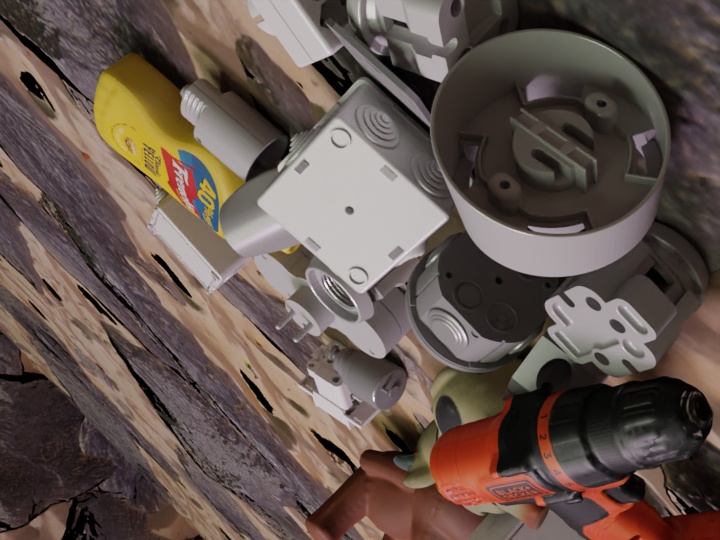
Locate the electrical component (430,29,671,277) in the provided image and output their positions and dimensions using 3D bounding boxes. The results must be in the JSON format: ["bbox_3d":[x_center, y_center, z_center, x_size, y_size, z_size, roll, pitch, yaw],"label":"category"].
[{"bbox_3d":[0.084,-0.049,0.467,0.099,0.099,0.064,33,160,29],"label":"electrical component"}]

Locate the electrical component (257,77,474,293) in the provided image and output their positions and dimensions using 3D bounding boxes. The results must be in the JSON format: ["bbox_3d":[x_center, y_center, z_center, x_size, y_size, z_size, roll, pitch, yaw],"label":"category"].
[{"bbox_3d":[0.001,-0.045,0.616,0.100,0.048,0.100,41,128,-9],"label":"electrical component"}]

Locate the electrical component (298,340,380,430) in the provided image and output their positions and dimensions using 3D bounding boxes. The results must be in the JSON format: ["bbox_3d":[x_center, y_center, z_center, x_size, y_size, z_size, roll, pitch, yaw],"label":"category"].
[{"bbox_3d":[-0.016,0.101,0.964,0.081,0.042,0.063,29,150,34],"label":"electrical component"}]

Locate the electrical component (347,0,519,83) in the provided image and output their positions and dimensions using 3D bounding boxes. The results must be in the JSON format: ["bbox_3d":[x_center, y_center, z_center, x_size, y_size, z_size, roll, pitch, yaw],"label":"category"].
[{"bbox_3d":[0.032,-0.121,0.487,0.057,0.058,0.078,26,151,34],"label":"electrical component"}]

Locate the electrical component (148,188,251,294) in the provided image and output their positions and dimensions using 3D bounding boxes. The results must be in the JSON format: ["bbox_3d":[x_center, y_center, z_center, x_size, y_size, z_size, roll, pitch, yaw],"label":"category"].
[{"bbox_3d":[-0.131,-0.038,0.904,0.096,0.061,0.062,48,159,-1],"label":"electrical component"}]

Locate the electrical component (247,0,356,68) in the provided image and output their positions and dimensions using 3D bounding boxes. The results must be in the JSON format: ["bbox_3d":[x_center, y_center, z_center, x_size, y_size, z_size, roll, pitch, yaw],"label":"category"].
[{"bbox_3d":[-0.036,-0.146,0.572,0.065,0.047,0.077,53,156,-17],"label":"electrical component"}]

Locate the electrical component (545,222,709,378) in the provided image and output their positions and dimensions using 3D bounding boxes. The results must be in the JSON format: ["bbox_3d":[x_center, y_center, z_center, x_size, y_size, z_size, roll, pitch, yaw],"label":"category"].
[{"bbox_3d":[0.134,0.013,0.531,0.058,0.057,0.078,47,158,-1],"label":"electrical component"}]

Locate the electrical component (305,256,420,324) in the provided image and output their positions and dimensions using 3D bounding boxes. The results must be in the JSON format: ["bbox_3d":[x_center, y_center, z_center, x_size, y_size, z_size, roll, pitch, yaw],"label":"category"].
[{"bbox_3d":[0.000,0.000,0.745,0.058,0.057,0.078,49,157,-6],"label":"electrical component"}]

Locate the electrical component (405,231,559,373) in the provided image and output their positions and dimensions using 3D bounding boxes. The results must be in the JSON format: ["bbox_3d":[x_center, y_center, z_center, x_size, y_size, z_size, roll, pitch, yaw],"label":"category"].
[{"bbox_3d":[0.070,0.015,0.620,0.080,0.080,0.051,45,152,4],"label":"electrical component"}]

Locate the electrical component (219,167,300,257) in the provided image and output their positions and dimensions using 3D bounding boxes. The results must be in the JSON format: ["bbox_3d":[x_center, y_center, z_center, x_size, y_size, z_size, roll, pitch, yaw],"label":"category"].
[{"bbox_3d":[-0.044,-0.039,0.753,0.077,0.043,0.079,-24,156,29],"label":"electrical component"}]

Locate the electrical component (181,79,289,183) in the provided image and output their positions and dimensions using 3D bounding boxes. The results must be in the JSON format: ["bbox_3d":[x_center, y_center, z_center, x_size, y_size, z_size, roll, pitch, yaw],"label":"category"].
[{"bbox_3d":[-0.094,-0.102,0.754,0.081,0.043,0.043,41,157,12],"label":"electrical component"}]

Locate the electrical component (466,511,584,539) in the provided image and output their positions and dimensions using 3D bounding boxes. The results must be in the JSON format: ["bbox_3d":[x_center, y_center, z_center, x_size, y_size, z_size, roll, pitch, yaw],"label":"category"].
[{"bbox_3d":[0.127,0.212,0.828,0.061,0.096,0.061,50,158,-8],"label":"electrical component"}]

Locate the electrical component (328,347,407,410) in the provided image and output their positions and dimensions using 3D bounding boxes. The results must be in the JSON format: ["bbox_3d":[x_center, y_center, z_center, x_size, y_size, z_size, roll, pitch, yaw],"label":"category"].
[{"bbox_3d":[0.004,0.087,0.906,0.078,0.040,0.040,28,152,38],"label":"electrical component"}]

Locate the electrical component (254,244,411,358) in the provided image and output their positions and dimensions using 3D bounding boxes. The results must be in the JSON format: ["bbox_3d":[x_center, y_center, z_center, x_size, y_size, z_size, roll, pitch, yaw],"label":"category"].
[{"bbox_3d":[-0.032,0.025,0.820,0.138,0.074,0.052,33,154,28],"label":"electrical component"}]
